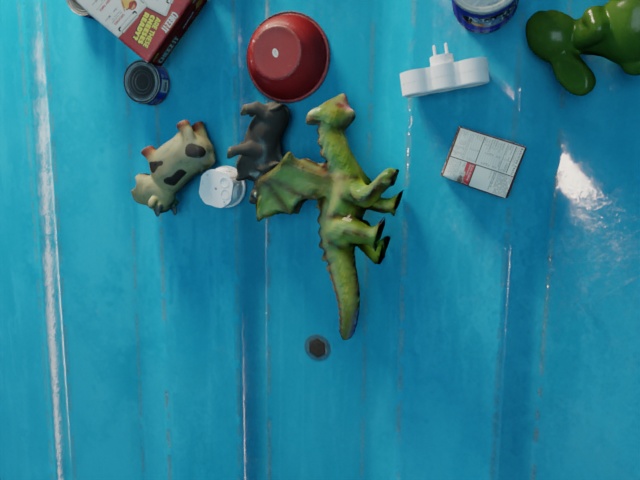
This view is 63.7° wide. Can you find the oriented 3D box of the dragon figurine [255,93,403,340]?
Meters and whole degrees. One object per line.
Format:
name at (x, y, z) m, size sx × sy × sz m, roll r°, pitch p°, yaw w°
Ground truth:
dragon figurine at (0.003, -0.045, 0.887) m, size 0.243 × 0.123 × 0.407 m, roll 20°, pitch 101°, yaw 13°
